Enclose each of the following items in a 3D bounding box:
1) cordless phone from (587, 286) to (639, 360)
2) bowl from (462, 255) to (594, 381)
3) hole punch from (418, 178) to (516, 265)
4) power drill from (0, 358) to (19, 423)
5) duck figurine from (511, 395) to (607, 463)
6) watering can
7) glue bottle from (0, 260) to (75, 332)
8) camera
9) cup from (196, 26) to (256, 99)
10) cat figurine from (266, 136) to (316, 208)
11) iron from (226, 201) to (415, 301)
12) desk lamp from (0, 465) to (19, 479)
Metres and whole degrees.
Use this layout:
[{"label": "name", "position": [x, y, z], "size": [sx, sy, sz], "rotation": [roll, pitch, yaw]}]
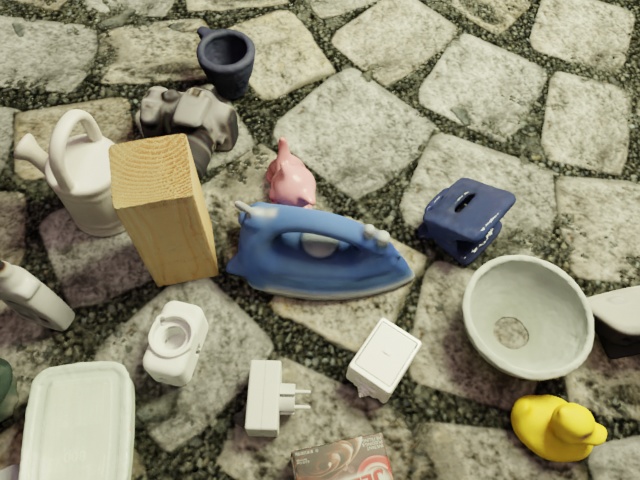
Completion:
[{"label": "cordless phone", "position": [0.429, 0.073, 0.709], "size": [0.147, 0.185, 0.094], "rotation": [-13, 63, -9]}, {"label": "bowl", "position": [0.260, 0.108, 0.746], "size": [0.167, 0.075, 0.167], "rotation": [1, 62, -2]}, {"label": "hole punch", "position": [0.205, -0.036, 0.812], "size": [0.101, 0.091, 0.109], "rotation": [39, 67, 17]}, {"label": "power drill", "position": [-0.433, 0.146, 0.622], "size": [0.229, 0.208, 0.075], "rotation": [11, 62, 4]}, {"label": "duck figurine", "position": [0.286, 0.218, 0.682], "size": [0.104, 0.086, 0.077], "rotation": [23, 63, 10]}, {"label": "watering can", "position": [-0.318, -0.093, 0.763], "size": [0.173, 0.194, 0.101], "rotation": [-3, 62, -4]}, {"label": "glue bottle", "position": [-0.361, 0.059, 0.692], "size": [0.078, 0.173, 0.037], "rotation": [19, 63, 8]}, {"label": "camera", "position": [-0.208, -0.156, 0.854], "size": [0.143, 0.101, 0.137], "rotation": [12, 62, 4]}, {"label": "cup", "position": [-0.156, -0.283, 0.928], "size": [0.092, 0.095, 0.117], "rotation": [-38, 69, -20]}, {"label": "cat figurine", "position": [-0.042, -0.087, 0.814], "size": [0.067, 0.118, 0.127], "rotation": [-9, 62, -7]}, {"label": "iron", "position": [0.007, 0.003, 0.755], "size": [0.258, 0.141, 0.118], "rotation": [7, 62, 2]}, {"label": "desk lamp", "position": [-0.345, 0.315, 0.532], "size": [0.118, 0.213, 0.203], "rotation": [-26, 66, -15]}]
